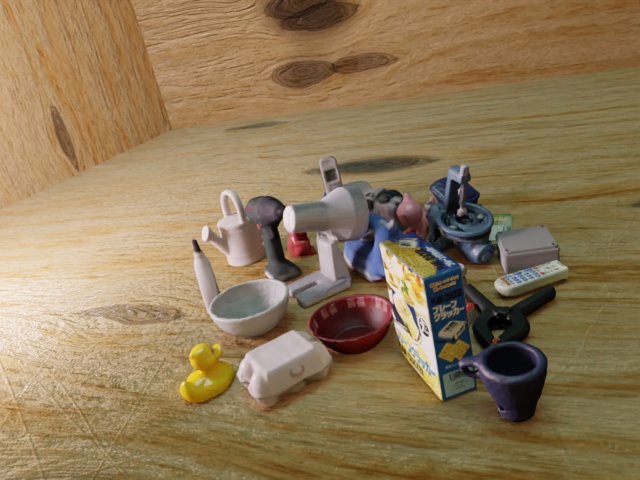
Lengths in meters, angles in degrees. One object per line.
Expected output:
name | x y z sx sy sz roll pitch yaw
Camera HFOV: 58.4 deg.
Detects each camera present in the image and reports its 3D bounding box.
camera | 0.178 -0.093 1.524 0.142 0.101 0.137 7 29 39

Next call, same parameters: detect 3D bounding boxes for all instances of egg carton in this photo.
egg carton | -0.059 0.215 0.968 0.150 0.069 0.107 -24 25 -25

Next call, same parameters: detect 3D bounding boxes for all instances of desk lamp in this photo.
desk lamp | 0.011 0.004 1.238 0.204 0.214 0.117 -24 25 -24

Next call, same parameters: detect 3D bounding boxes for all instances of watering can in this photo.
watering can | -0.218 -0.034 1.478 0.100 0.194 0.173 3 27 33

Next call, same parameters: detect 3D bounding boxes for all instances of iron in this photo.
iron | 0.112 -0.006 1.301 0.119 0.142 0.257 -23 25 -23

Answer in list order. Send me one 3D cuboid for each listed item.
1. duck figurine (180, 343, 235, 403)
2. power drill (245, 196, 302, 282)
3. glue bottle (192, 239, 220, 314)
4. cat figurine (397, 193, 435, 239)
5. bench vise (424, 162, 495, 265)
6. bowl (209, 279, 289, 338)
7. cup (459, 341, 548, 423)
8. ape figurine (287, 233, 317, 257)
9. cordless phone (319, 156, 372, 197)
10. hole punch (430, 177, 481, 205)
duck figurine | -0.204 0.225 1.001 0.077 0.086 0.105 9 31 42
power drill | -0.108 -0.011 1.344 0.076 0.209 0.228 -22 24 -19
glue bottle | -0.252 0.076 1.264 0.037 0.173 0.078 -16 23 -7
cat figurine | 0.238 -0.063 1.400 0.128 0.118 0.067 -24 25 -26
bench vise | 0.283 -0.066 1.249 0.122 0.220 0.206 -29 28 -34
bowl | -0.135 0.148 1.160 0.167 0.075 0.167 -11 23 5
cup | 0.255 0.202 0.795 0.117 0.095 0.092 -3 25 23
ape figurine | -0.051 -0.008 1.460 0.076 0.092 0.078 -6 24 17
cordless phone | 0.074 -0.155 1.618 0.148 0.185 0.094 -19 23 -14
hole punch | 0.354 -0.114 1.491 0.109 0.091 0.100 -22 24 -22
